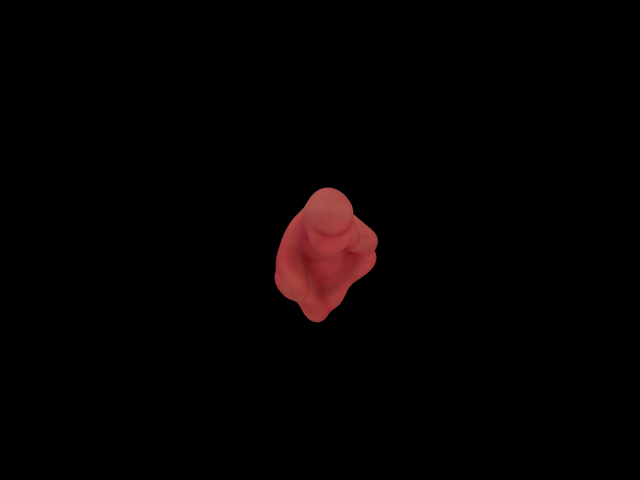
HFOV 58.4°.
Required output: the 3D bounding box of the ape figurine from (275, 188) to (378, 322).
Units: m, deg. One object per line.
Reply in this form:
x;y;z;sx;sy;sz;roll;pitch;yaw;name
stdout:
0.004;0.001;0.400;0.078;0.092;0.076;-9;54;-7;ape figurine
